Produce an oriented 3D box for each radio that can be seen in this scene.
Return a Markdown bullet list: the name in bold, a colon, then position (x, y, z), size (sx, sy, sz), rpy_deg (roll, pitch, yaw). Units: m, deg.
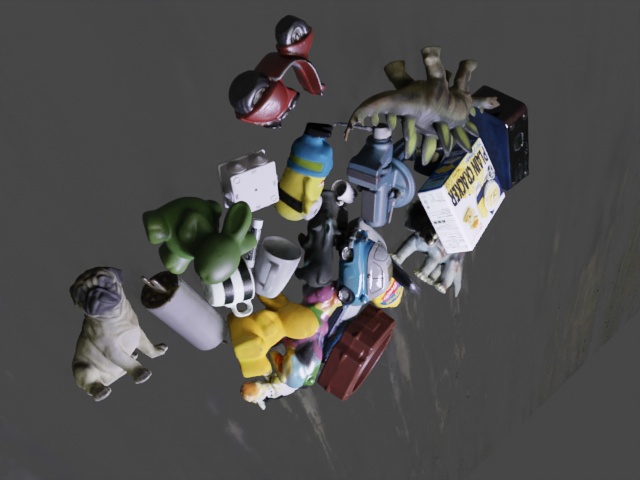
- **radio**: position (0.408, -0.228, 1.235), size (0.073, 0.131, 0.229), rpy_deg (-39, 137, -11)

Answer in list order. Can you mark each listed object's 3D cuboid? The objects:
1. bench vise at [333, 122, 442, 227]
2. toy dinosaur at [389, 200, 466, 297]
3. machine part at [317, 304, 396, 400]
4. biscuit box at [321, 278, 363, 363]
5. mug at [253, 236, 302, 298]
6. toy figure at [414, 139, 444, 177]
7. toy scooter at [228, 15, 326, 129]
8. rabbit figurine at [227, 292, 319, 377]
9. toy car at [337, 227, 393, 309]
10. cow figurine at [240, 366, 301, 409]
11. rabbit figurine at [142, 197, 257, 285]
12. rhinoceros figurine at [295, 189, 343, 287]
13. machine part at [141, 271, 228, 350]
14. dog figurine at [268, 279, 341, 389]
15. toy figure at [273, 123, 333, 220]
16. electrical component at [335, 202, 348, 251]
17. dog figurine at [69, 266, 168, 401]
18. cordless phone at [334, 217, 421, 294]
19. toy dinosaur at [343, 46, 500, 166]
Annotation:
- **bench vise**: position (0.137, -0.152, 1.069), size (0.240, 0.129, 0.223), rpy_deg (-43, 133, -40)
- **toy dinosaur**: position (0.304, 0.019, 1.343), size (0.192, 0.131, 0.404), rpy_deg (-55, 145, 5)
- **machine part**: position (0.092, 0.270, 1.288), size (0.201, 0.087, 0.201), rpy_deg (-36, 154, -51)
- **biscuit box**: position (0.031, 0.190, 1.255), size (0.059, 0.063, 0.202), rpy_deg (16, 107, -47)
- **mug**: position (-0.089, 0.063, 1.028), size (0.081, 0.110, 0.107), rpy_deg (16, 120, -10)
- **toy figure**: position (0.256, -0.213, 1.162), size (0.058, 0.064, 0.154), rpy_deg (10, 113, -36)
- **toy scooter**: position (-0.055, -0.247, 0.856), size (0.184, 0.075, 0.135), rpy_deg (-55, 140, -2)
- **rabbit figurine**: position (-0.091, 0.173, 1.062), size (0.173, 0.162, 0.121), rpy_deg (-17, 128, -3)
- **toy car**: position (0.092, 0.058, 1.058), size (0.109, 0.103, 0.161), rpy_deg (-54, 149, -62)
- **cow figurine**: position (-0.109, 0.335, 1.236), size (0.167, 0.068, 0.098), rpy_deg (-19, 136, -30)
- **rabbit figurine**: position (-0.176, 0.010, 0.858), size (0.159, 0.170, 0.121), rpy_deg (-27, 134, -24)
- **rhinoceros figurine**: position (-0.002, -0.003, 1.042), size (0.073, 0.112, 0.190), rpy_deg (8, 81, -7)
- **machine part**: position (-0.239, 0.129, 0.961), size (0.079, 0.079, 0.243), rpy_deg (-43, 139, -9)
- **dog figurine**: position (-0.011, 0.183, 1.135), size (0.219, 0.192, 0.108), rpy_deg (-45, 135, 17)
- **toy figure**: position (-0.028, -0.120, 0.961), size (0.082, 0.089, 0.180), rpy_deg (-28, 137, -56)
- **electrical component**: position (0.044, -0.029, 1.110), size (0.021, 0.094, 0.063), rpy_deg (5, 155, -3)
- **dog figurine**: position (-0.364, 0.144, 0.867), size (0.172, 0.121, 0.190), rpy_deg (-25, 108, 4)
- **cordless phone**: position (0.130, 0.045, 1.147), size (0.089, 0.184, 0.146), rpy_deg (-47, 139, 3)
- **toy dinosaur**: position (0.199, -0.244, 0.984), size (0.471, 0.105, 0.198), rpy_deg (-9, 84, -39)
